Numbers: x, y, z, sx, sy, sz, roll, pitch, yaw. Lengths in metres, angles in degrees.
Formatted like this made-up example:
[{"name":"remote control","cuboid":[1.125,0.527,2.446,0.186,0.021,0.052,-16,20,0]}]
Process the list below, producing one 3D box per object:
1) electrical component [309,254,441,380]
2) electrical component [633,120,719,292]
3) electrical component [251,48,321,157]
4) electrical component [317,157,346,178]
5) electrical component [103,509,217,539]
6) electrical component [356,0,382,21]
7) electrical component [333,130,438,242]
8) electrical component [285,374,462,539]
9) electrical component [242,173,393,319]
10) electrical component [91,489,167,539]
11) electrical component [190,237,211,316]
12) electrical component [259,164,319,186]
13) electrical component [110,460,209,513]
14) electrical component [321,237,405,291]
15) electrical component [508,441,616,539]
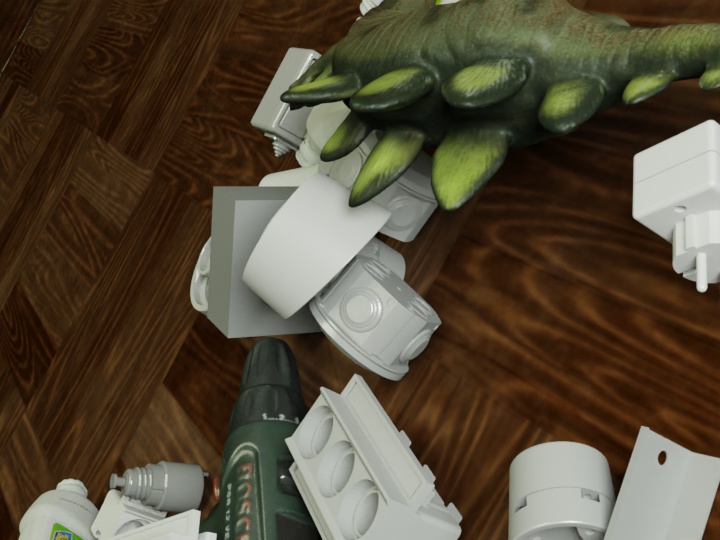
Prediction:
[{"name":"electrical component","cuboid":[0.010,0.031,0.715,0.051,0.080,0.080,-50,32,11]},{"name":"electrical component","cuboid":[0.171,-0.019,0.520,0.047,0.066,0.076,-26,46,46]},{"name":"electrical component","cuboid":[-0.049,-0.143,0.966,0.096,0.062,0.061,-62,30,-1]},{"name":"electrical component","cuboid":[0.001,-0.070,0.837,0.055,0.055,0.047,-60,33,3]},{"name":"electrical component","cuboid":[-0.133,0.205,0.677,0.121,0.063,0.078,-26,50,39]},{"name":"electrical component","cuboid":[0.024,-0.208,0.796,0.078,0.040,0.040,-44,34,37]},{"name":"electrical component","cuboid":[0.022,-0.062,0.773,0.051,0.080,0.080,-55,30,22]},{"name":"electrical component","cuboid":[0.007,0.130,0.653,0.078,0.063,0.121,-56,30,10]},{"name":"electrical component","cuboid":[-0.030,-0.014,0.712,0.099,0.064,0.099,-54,-6,-8]},{"name":"electrical component","cuboid":[-0.200,0.221,0.920,0.064,0.042,0.081,20,82,62]},{"name":"electrical component","cuboid":[-0.106,-0.002,0.939,0.108,0.060,0.108,-37,37,36]},{"name":"electrical component","cuboid":[-0.047,-0.047,0.894,0.077,0.043,0.079,-6,69,42]},{"name":"electrical component","cuboid":[-0.163,0.175,0.871,0.040,0.078,0.040,-35,50,54]},{"name":"electrical component","cuboid":[0.000,0.000,0.787,0.055,0.047,0.055,-37,38,36]},{"name":"electrical component","cuboid":[0.100,0.117,0.530,0.055,0.055,0.047,-38,34,36]}]
